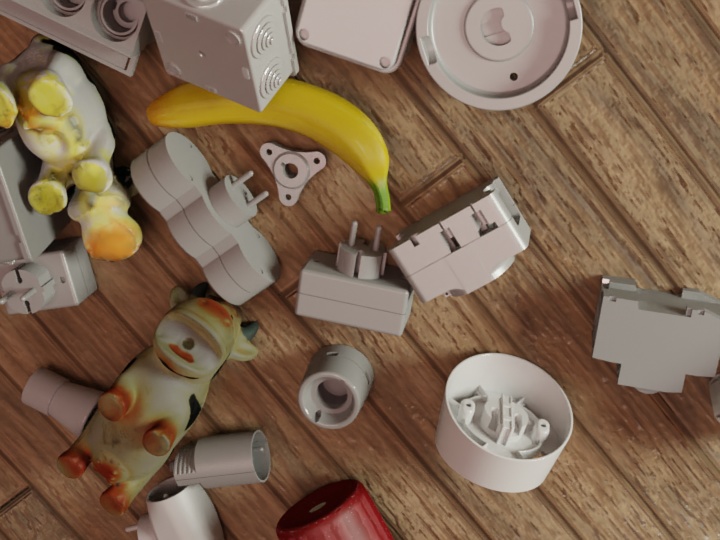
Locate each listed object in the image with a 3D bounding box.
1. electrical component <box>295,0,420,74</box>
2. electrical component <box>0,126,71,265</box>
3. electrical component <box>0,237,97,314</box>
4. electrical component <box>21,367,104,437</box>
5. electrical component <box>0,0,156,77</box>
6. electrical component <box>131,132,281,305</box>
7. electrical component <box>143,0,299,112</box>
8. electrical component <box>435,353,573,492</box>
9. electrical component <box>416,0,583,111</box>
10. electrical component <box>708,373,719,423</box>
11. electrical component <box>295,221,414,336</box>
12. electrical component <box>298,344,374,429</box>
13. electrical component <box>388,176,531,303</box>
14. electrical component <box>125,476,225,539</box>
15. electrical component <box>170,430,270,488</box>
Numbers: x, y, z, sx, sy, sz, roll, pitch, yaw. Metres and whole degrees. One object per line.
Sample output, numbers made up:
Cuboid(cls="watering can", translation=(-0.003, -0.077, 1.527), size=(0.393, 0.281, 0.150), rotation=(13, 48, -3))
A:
Cuboid(cls="electrical component", translation=(0.008, -0.200, 0.734), size=(0.078, 0.057, 0.113), rotation=(20, 112, 4))
Cuboid(cls="electrical component", translation=(-0.270, -0.059, 0.821), size=(0.048, 0.099, 0.099), rotation=(-8, 113, 9))
Cuboid(cls="electrical component", translation=(-0.259, 0.011, 0.856), size=(0.066, 0.076, 0.047), rotation=(-8, 108, 14))
Cuboid(cls="electrical component", translation=(-0.252, 0.110, 0.911), size=(0.065, 0.044, 0.044), rotation=(26, 113, 7))
Cuboid(cls="electrical component", translation=(-0.201, -0.203, 0.773), size=(0.121, 0.063, 0.078), rotation=(26, 113, 2))
Cuboid(cls="electrical component", translation=(-0.104, -0.047, 0.815), size=(0.074, 0.052, 0.138), rotation=(-33, 100, 20))
Cuboid(cls="electrical component", translation=(-0.095, -0.162, 0.733), size=(0.100, 0.048, 0.099), rotation=(25, 154, 18))
Cuboid(cls="electrical component", translation=(0.107, 0.116, 0.810), size=(0.099, 0.099, 0.064), rotation=(19, 119, 5))
Cuboid(cls="electrical component", translation=(0.095, -0.167, 0.726), size=(0.108, 0.060, 0.108), rotation=(4, 110, 10))
Cuboid(cls="electrical component", translation=(0.313, 0.085, 0.763), size=(0.113, 0.078, 0.057), rotation=(-38, 96, 21))
Cuboid(cls="electrical component", translation=(0.000, 0.000, 0.814), size=(0.083, 0.047, 0.075), rotation=(12, 111, 7))
Cuboid(cls="electrical component", translation=(-0.020, 0.093, 0.852), size=(0.055, 0.047, 0.055), rotation=(4, 110, 10))
Cuboid(cls="electrical component", translation=(0.076, -0.019, 0.789), size=(0.089, 0.050, 0.055), rotation=(-29, 101, 20))
Cuboid(cls="electrical component", translation=(-0.166, 0.225, 0.932), size=(0.079, 0.043, 0.077), rotation=(-17, 106, 17))
Cuboid(cls="electrical component", translation=(-0.120, 0.160, 0.899), size=(0.081, 0.043, 0.043), rotation=(-9, 108, 15))
